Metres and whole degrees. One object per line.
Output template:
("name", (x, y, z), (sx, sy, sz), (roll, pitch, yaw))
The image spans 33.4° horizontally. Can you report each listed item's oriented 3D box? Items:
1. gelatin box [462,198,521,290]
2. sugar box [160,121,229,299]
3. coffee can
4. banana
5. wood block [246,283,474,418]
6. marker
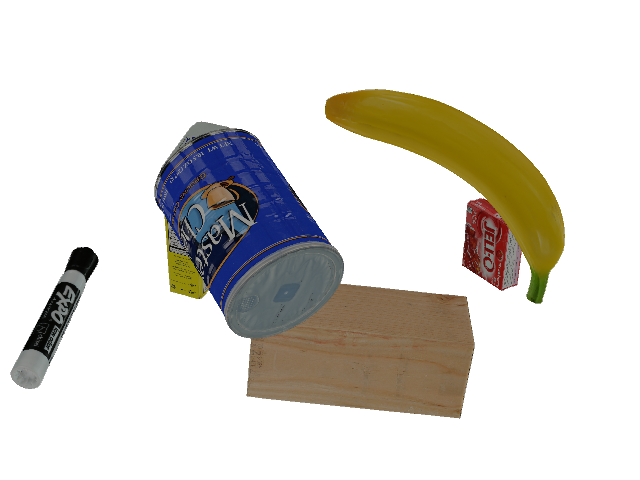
("gelatin box", (0.204, 0.004, 1.265), (0.030, 0.089, 0.073), (-16, 32, -29))
("sugar box", (-0.131, -0.031, 1.146), (0.048, 0.176, 0.093), (13, 42, 14))
("coffee can", (-0.059, -0.007, 0.860), (0.102, 0.103, 0.140), (0, 44, -42))
("banana", (0.094, -0.045, 0.701), (0.198, 0.070, 0.037), (43, 9, 1))
("wood block", (0.037, 0.103, 1.039), (0.206, 0.090, 0.091), (6, 27, -1))
("marker", (-0.166, 0.045, 0.675), (0.020, 0.020, 0.121), (0, 38, 10))
